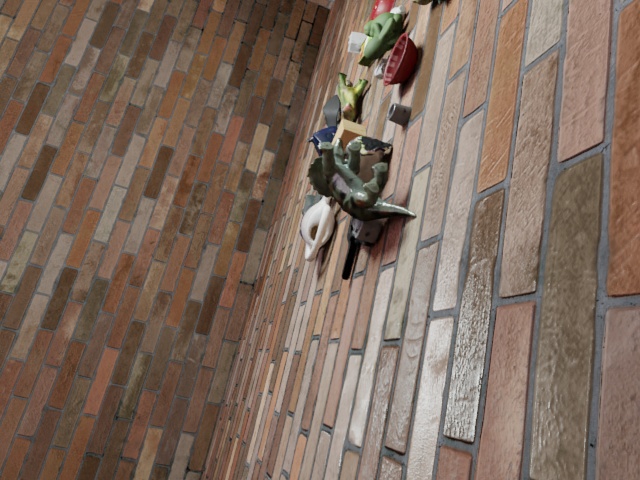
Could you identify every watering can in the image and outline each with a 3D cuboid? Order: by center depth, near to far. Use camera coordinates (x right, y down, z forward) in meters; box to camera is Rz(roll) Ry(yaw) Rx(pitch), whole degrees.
[{"bbox_3d":[0.006,-0.093,1.852,0.225,0.104,0.348,-160,87,-79],"label":"watering can"}]

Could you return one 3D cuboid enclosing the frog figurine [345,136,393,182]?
[{"bbox_3d":[0.125,-0.215,1.489,0.140,0.123,0.156,-38,-27,-45],"label":"frog figurine"}]

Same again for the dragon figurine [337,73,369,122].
[{"bbox_3d":[0.108,-0.538,2.072,0.414,0.122,0.240,-86,7,-78],"label":"dragon figurine"}]
